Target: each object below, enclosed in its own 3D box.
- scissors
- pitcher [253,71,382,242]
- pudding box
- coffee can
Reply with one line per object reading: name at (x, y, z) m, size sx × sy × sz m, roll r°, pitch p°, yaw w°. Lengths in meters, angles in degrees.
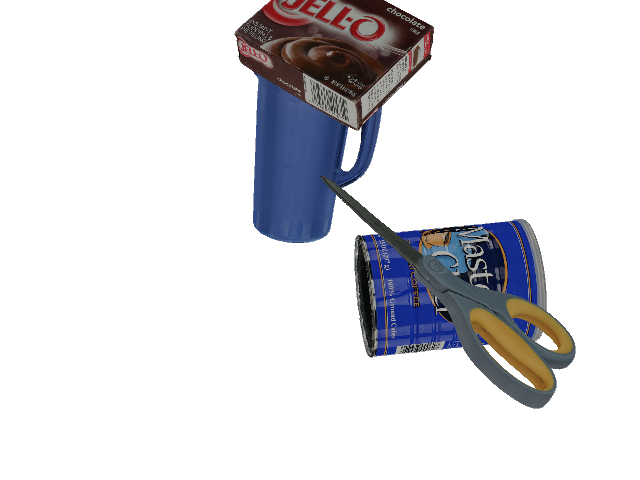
scissors at (0.088, 0.024, 0.681) m, size 0.096 × 0.016 × 0.202 m, roll -6°, pitch 48°, yaw -43°
pitcher at (-0.018, -0.122, 1.423) m, size 0.144 × 0.243 × 0.149 m, roll -3°, pitch 24°, yaw -22°
pudding box at (0.010, -0.139, 0.761) m, size 0.114 × 0.090 × 0.039 m, roll 34°, pitch -25°, yaw 21°
coffee can at (0.104, 0.039, 0.885) m, size 0.140 × 0.103 × 0.103 m, roll -6°, pitch 0°, yaw -4°
